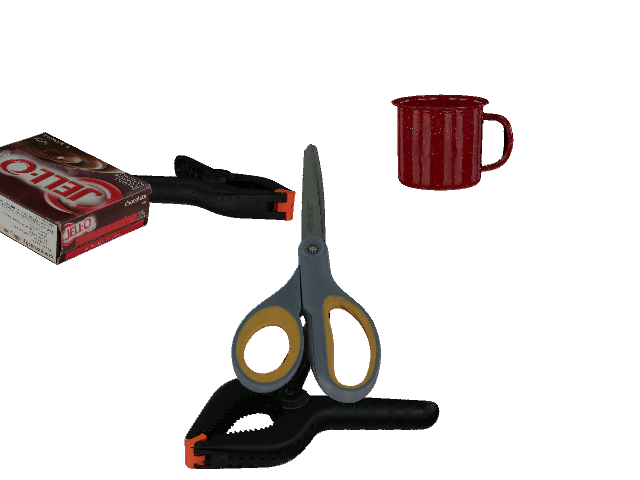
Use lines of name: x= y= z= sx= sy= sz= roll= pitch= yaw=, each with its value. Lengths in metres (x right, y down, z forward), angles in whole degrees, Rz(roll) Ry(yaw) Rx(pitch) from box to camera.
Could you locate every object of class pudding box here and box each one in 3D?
pudding box: x=-0.192 y=-0.032 z=0.758 sx=0.114 sy=0.039 sz=0.089 roll=24 pitch=30 yaw=27

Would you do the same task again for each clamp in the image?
clamp: x=-0.109 y=-0.047 z=1.011 sx=0.172 sy=0.039 sz=0.120 roll=13 pitch=26 yaw=33
clamp: x=-0.016 y=0.141 z=0.894 sx=0.209 sy=0.036 sz=0.165 roll=-27 pitch=44 yaw=-36

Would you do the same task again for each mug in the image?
mug: x=0.128 y=-0.095 z=1.035 sx=0.117 sy=0.081 sz=0.093 roll=2 pitch=15 yaw=11

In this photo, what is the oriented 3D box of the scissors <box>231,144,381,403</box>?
scissors: x=-0.021 y=0.019 z=0.665 sx=0.096 sy=0.202 sz=0.016 roll=-14 pitch=-39 yaw=-9
